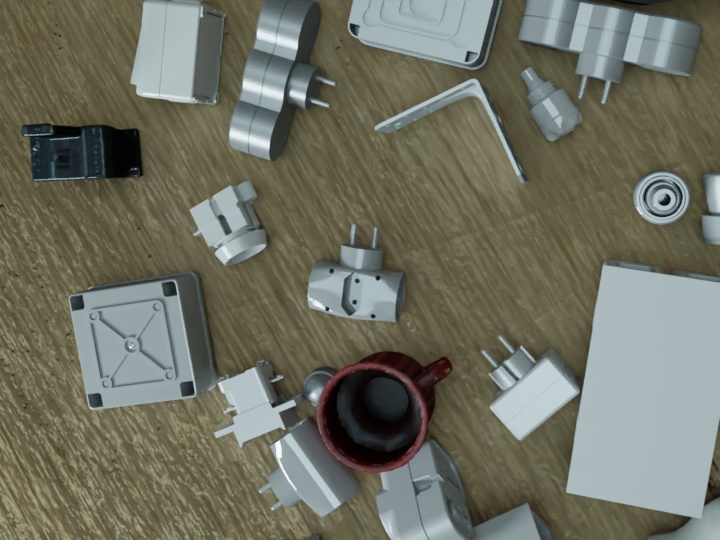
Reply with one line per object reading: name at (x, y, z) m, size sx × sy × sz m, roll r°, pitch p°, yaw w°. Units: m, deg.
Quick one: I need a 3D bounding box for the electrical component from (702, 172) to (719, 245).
electrical component at (0.293, -0.049, 0.848) m, size 0.045 × 0.045 × 0.055 m, roll 0°, pitch 97°, yaw 13°

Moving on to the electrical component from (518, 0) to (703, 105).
electrical component at (0.193, -0.169, 0.852) m, size 0.138 × 0.052 × 0.073 m, roll 14°, pitch 100°, yaw 11°

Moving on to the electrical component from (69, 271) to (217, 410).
electrical component at (-0.194, 0.063, 0.964) m, size 0.109 × 0.056 × 0.108 m, roll -8°, pitch 94°, yaw 13°

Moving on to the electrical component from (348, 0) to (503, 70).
electrical component at (0.055, -0.213, 0.876) m, size 0.113 × 0.057 × 0.078 m, roll 16°, pitch 100°, yaw 11°

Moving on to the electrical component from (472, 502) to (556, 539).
electrical component at (0.084, 0.288, 0.897) m, size 0.186 × 0.060 × 0.105 m, roll -28°, pitch 47°, yaw 15°

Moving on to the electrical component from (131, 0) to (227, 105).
electrical component at (-0.156, -0.193, 0.923) m, size 0.061 × 0.062 × 0.096 m, roll 8°, pitch 98°, yaw 12°

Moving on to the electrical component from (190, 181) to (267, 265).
electrical component at (-0.112, -0.038, 0.940) m, size 0.066 × 0.048 × 0.055 m, roll -29°, pitch 82°, yaw 14°

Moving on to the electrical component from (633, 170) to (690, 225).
electrical component at (0.239, -0.057, 0.850) m, size 0.043 × 0.062 × 0.043 m, roll 1°, pitch 97°, yaw 13°

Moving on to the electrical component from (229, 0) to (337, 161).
electrical component at (-0.056, -0.158, 0.909) m, size 0.074 × 0.052 × 0.138 m, roll 18°, pitch 100°, yaw 10°

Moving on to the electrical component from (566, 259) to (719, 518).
electrical component at (0.235, 0.092, 0.869) m, size 0.105 × 0.060 × 0.186 m, roll 9°, pitch 98°, yaw 11°

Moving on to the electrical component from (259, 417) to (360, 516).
electrical component at (-0.054, 0.184, 0.953) m, size 0.079 × 0.043 × 0.077 m, roll -37°, pitch 88°, yaw 14°

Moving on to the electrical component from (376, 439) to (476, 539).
electrical component at (0.053, 0.199, 0.904) m, size 0.059 × 0.095 × 0.053 m, roll -29°, pitch 130°, yaw 14°

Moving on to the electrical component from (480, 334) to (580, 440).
electrical component at (0.134, 0.089, 0.898) m, size 0.066 × 0.047 × 0.076 m, roll -43°, pitch 86°, yaw 14°

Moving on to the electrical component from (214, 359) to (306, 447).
electrical component at (-0.092, 0.116, 0.955) m, size 0.081 × 0.042 × 0.063 m, roll -24°, pitch 87°, yaw 14°

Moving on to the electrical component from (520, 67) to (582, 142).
electrical component at (0.152, -0.137, 0.875) m, size 0.035 × 0.035 × 0.061 m, roll -34°, pitch 86°, yaw 14°

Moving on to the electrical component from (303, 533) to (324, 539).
electrical component at (-0.058, 0.283, 0.938) m, size 0.061 × 0.096 × 0.061 m, roll -29°, pitch 90°, yaw 14°

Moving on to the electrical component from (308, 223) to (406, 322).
electrical component at (0.000, 0.000, 0.920) m, size 0.077 × 0.043 × 0.079 m, roll 9°, pitch 98°, yaw 11°
